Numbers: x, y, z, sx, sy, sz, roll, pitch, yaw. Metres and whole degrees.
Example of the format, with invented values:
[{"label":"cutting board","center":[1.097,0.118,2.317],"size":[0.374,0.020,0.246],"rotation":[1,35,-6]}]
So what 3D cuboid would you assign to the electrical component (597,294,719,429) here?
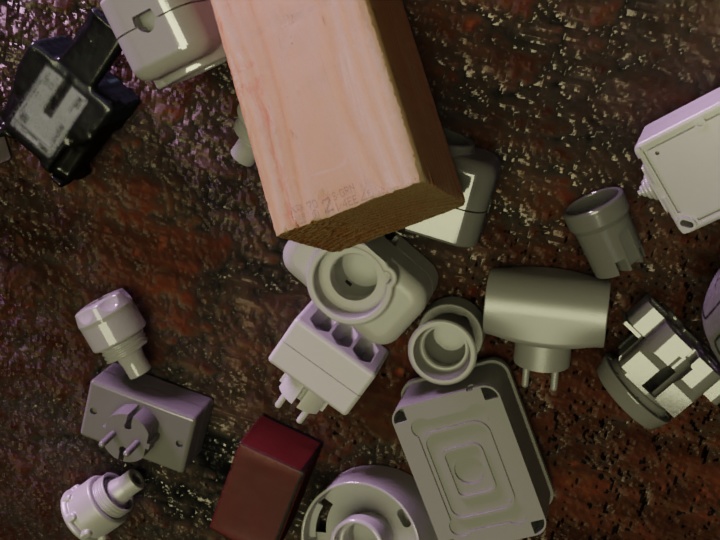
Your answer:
[{"label":"electrical component","center":[0.189,0.063,0.680],"size":[0.078,0.058,0.057],"rotation":[44,109,-2]}]

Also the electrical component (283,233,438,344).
[{"label":"electrical component","center":[0.000,0.000,0.707],"size":[0.095,0.059,0.053],"rotation":[41,112,-1]}]

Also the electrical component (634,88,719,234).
[{"label":"electrical component","center":[0.209,-0.069,0.636],"size":[0.096,0.061,0.061],"rotation":[-28,99,29]}]

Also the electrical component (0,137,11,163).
[{"label":"electrical component","center":[-0.289,-0.097,0.741],"size":[0.047,0.076,0.065],"rotation":[-9,104,17]}]

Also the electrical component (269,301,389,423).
[{"label":"electrical component","center":[-0.031,0.073,0.743],"size":[0.066,0.047,0.076],"rotation":[36,112,2]}]

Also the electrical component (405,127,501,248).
[{"label":"electrical component","center":[0.038,-0.059,0.682],"size":[0.095,0.053,0.059],"rotation":[17,110,9]}]

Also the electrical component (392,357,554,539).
[{"label":"electrical component","center":[0.078,0.123,0.726],"size":[0.078,0.057,0.113],"rotation":[-17,102,18]}]

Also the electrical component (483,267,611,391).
[{"label":"electrical component","center":[0.120,0.041,0.698],"size":[0.077,0.043,0.079],"rotation":[6,108,12]}]

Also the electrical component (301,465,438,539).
[{"label":"electrical component","center":[0.009,0.191,0.774],"size":[0.099,0.064,0.099],"rotation":[2,95,21]}]

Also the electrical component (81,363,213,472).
[{"label":"electrical component","center":[-0.161,0.113,0.773],"size":[0.083,0.075,0.047],"rotation":[19,110,8]}]

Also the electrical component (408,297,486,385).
[{"label":"electrical component","center":[0.058,0.045,0.708],"size":[0.045,0.055,0.045],"rotation":[4,107,13]}]

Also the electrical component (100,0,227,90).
[{"label":"electrical component","center":[-0.111,-0.151,0.669],"size":[0.054,0.095,0.059],"rotation":[-22,100,19]}]

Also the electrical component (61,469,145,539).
[{"label":"electrical component","center":[-0.192,0.175,0.818],"size":[0.062,0.048,0.048],"rotation":[-36,95,14]}]

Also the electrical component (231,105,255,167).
[{"label":"electrical component","center":[-0.062,-0.096,0.702],"size":[0.048,0.048,0.062],"rotation":[39,118,0]}]

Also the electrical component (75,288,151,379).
[{"label":"electrical component","center":[-0.173,0.048,0.774],"size":[0.043,0.043,0.062],"rotation":[-25,100,20]}]

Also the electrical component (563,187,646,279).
[{"label":"electrical component","center":[0.154,-0.023,0.672],"size":[0.040,0.040,0.046],"rotation":[-22,105,19]}]
